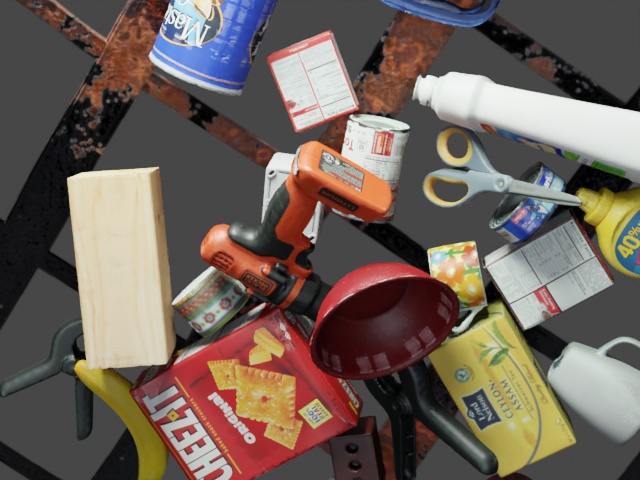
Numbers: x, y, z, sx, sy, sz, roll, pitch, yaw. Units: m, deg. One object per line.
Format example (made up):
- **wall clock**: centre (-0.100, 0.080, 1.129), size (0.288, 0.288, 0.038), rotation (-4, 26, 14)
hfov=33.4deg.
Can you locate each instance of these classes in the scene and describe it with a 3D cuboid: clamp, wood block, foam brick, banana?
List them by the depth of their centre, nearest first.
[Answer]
- **wood block**: centre (-0.214, 0.028, 1.168), size (0.090, 0.091, 0.206), rotation (-4, 98, -1)
- **clamp**: centre (0.095, 0.185, 1.193), size (0.210, 0.036, 0.165), rotation (58, 142, 6)
- **foam brick**: centre (0.043, 0.250, 1.230), size (0.053, 0.051, 0.078), rotation (-8, 104, 10)
- **clamp**: centre (-0.298, 0.145, 1.253), size (0.120, 0.039, 0.171), rotation (22, 103, -15)
- **banana**: centre (-0.222, 0.218, 1.253), size (0.069, 0.037, 0.198), rotation (-21, 113, -9)

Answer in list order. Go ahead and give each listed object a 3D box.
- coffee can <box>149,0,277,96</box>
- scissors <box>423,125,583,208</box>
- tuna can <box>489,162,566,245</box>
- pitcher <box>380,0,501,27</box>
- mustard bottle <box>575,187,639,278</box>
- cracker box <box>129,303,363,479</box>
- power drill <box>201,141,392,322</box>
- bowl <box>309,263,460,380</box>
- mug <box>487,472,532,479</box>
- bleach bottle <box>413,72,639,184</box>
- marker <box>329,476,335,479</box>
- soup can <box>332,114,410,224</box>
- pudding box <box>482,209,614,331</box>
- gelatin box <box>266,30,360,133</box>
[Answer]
- **coffee can**: centre (-0.103, -0.232, 1.090), size (0.103, 0.102, 0.140), rotation (24, 107, 1)
- **scissors**: centre (0.180, -0.075, 1.079), size (0.202, 0.016, 0.096), rotation (-4, 86, 49)
- **tuna can**: centre (0.216, -0.037, 1.107), size (0.033, 0.086, 0.086), rotation (36, 107, -5)
- **pitcher**: centre (0.084, -0.315, 1.032), size (0.243, 0.145, 0.149), rotation (15, 75, 8)
- **mustard bottle**: centre (0.351, -0.001, 1.112), size (0.191, 0.058, 0.096), rotation (29, 110, 0)
- **cracker box**: centre (-0.084, 0.180, 1.218), size (0.214, 0.072, 0.164), rotation (-30, 99, 16)
- **power drill**: centre (-0.007, 0.001, 1.100), size (0.184, 0.057, 0.188), rotation (29, 126, -16)
- **bowl**: centre (0.059, 0.074, 1.098), size (0.162, 0.055, 0.162), rotation (-12, 138, -11)
- **mug**: centre (0.207, 0.321, 1.210), size (0.117, 0.081, 0.093), rotation (-29, 100, 14)
- **bleach bottle**: centre (0.219, -0.123, 1.087), size (0.251, 0.102, 0.068), rotation (16, 93, 10)
- **marker**: centre (0.060, 0.319, 1.263), size (0.121, 0.020, 0.020), rotation (32, 107, -2)
- **soup can**: centre (0.054, -0.076, 1.129), size (0.068, 0.068, 0.102), rotation (12, 106, 5)
- **pudding box**: centre (0.245, 0.033, 1.148), size (0.113, 0.039, 0.090), rotation (-31, 98, 13)
- **gelatin box**: centre (-0.006, -0.167, 1.132), size (0.073, 0.030, 0.089), rotation (-20, 102, 12)
